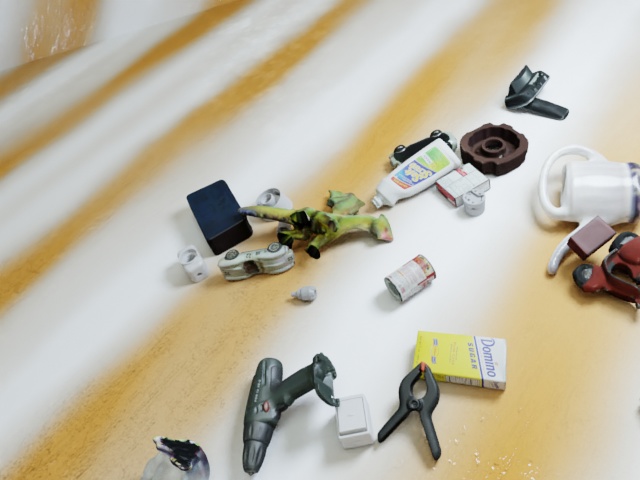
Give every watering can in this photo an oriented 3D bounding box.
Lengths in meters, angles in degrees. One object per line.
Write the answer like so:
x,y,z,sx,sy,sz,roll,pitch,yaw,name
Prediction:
0.621,-0.074,1.181,0.224,0.102,0.354,3,63,19,watering can

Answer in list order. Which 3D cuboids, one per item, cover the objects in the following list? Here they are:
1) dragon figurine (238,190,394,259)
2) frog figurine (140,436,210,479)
0.004,-0.070,1.383,0.413,0.119,0.246,22,35,28,dragon figurine
-0.287,0.473,0.989,0.138,0.122,0.159,20,93,23,frog figurine
